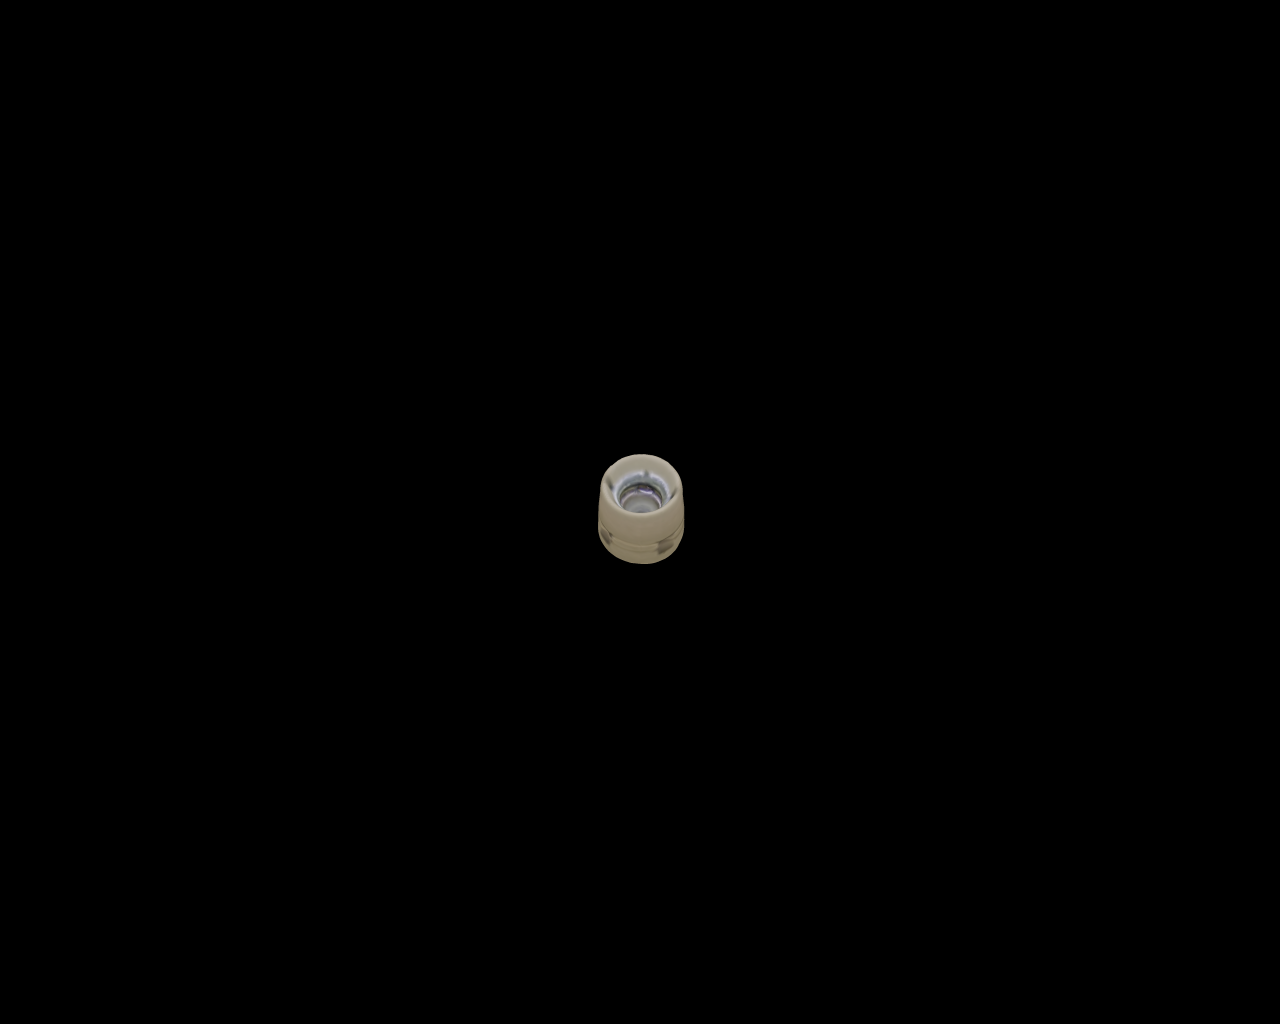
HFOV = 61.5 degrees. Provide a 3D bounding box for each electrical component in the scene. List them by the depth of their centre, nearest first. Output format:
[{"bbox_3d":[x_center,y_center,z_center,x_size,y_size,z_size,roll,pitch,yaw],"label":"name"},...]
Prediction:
[{"bbox_3d":[0.001,-0.003,0.650,0.055,0.055,0.047,0,-37,0],"label":"electrical component"}]
